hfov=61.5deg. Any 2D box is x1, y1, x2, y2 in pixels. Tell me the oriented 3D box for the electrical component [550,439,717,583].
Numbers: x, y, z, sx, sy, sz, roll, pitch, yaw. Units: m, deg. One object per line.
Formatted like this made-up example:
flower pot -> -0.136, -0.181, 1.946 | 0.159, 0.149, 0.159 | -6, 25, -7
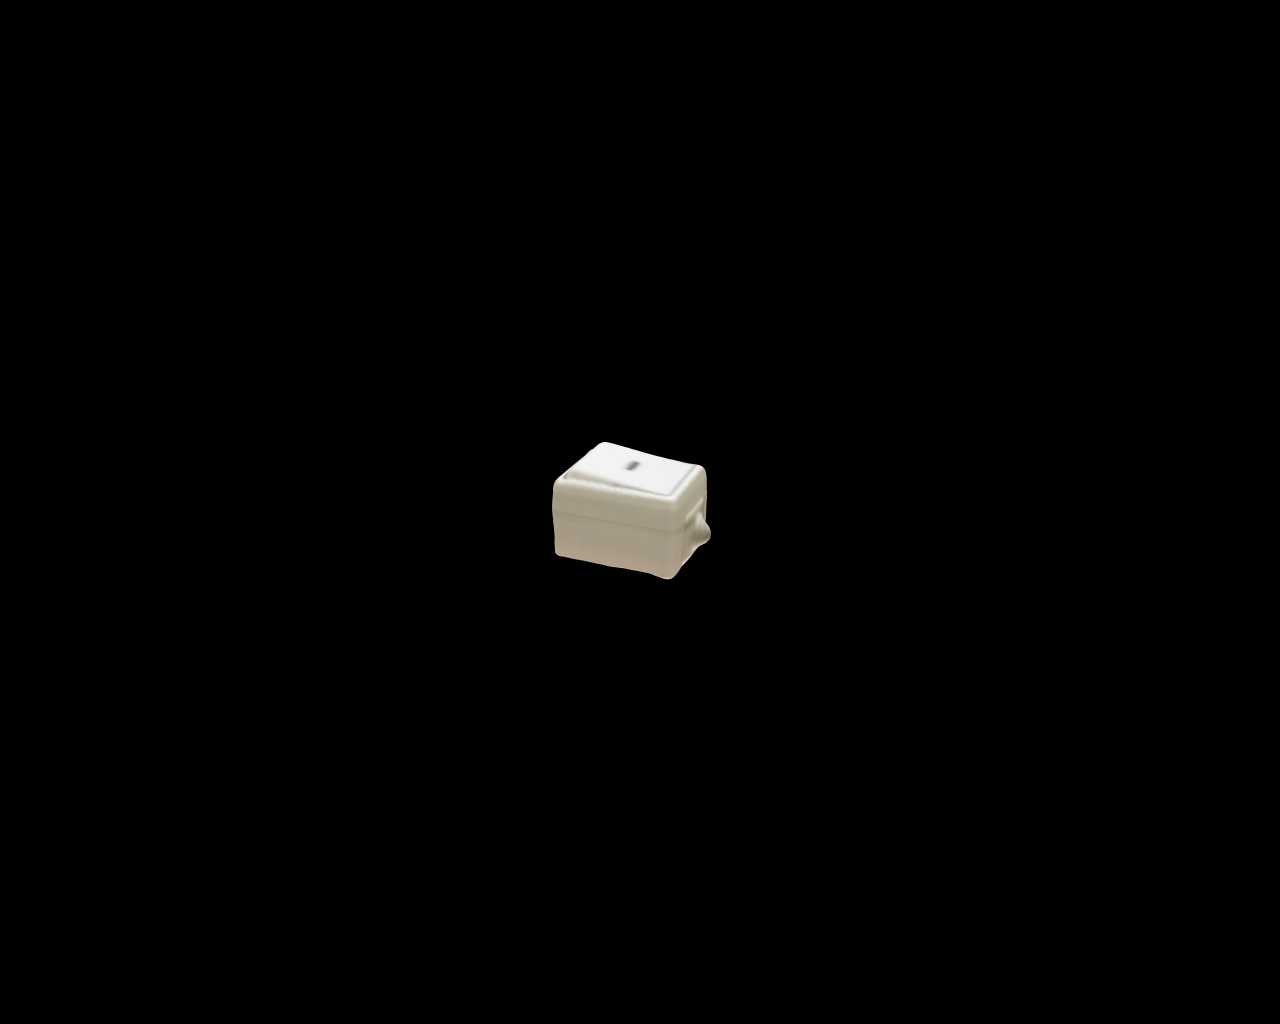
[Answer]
electrical component -> 0.001, -0.003, 0.650 | 0.096, 0.061, 0.062 | 10, 28, 20
